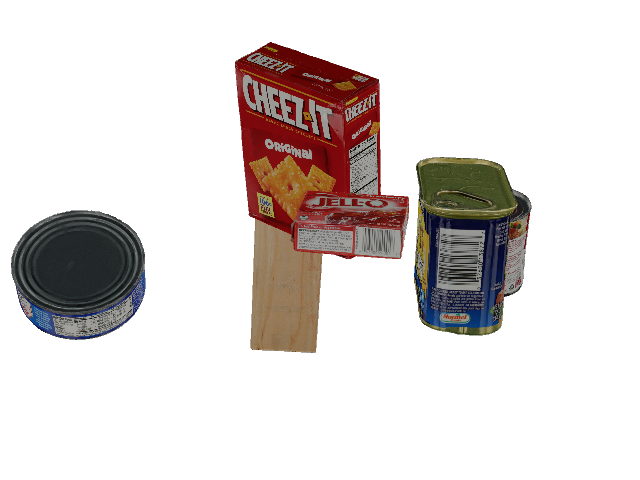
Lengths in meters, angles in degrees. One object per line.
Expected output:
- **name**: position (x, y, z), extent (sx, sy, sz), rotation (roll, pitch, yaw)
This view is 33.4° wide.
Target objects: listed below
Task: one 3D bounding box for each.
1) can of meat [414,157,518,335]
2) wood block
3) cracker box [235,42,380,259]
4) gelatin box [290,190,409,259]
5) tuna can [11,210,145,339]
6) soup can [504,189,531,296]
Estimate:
- **can of meat**: position (0.089, 0.002, 0.679), extent (0.057, 0.084, 0.102), rotation (2, 22, 1)
- **wood block**: position (-0.044, 0.034, 1.401), extent (0.090, 0.206, 0.091), rotation (3, 23, -2)
- **cracker box**: position (-0.014, -0.101, 1.233), extent (0.164, 0.214, 0.072), rotation (25, 44, 33)
- **gelatin box**: position (0.025, -0.015, 0.870), extent (0.089, 0.030, 0.073), rotation (4, 23, 7)
- **tuna can**: position (-0.159, 0.023, 0.706), extent (0.086, 0.086, 0.034), rotation (0, -39, -6)
- **soup can**: position (0.191, 0.002, 1.157), extent (0.068, 0.102, 0.068), rotation (-1, 34, 1)
